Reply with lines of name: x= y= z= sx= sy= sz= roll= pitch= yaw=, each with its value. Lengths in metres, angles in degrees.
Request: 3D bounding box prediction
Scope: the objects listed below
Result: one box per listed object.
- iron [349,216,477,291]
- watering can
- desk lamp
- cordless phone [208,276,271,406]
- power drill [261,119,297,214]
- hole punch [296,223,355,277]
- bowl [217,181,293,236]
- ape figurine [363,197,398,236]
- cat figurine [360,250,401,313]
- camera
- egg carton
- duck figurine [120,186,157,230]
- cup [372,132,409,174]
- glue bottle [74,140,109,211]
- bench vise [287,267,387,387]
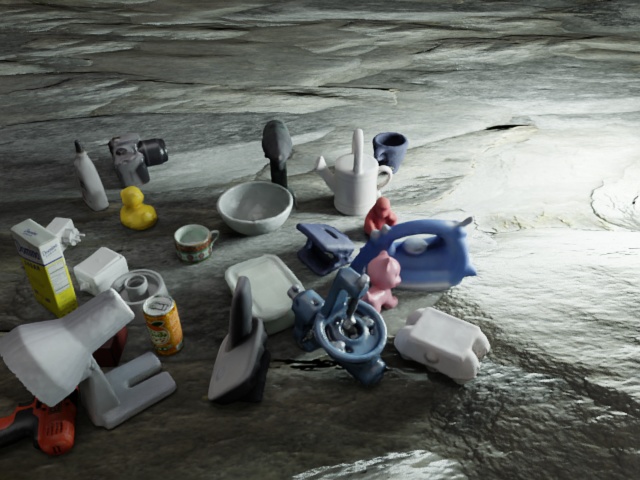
iron: x=0.179 y=0.015 z=1.131 sx=0.258 sy=0.141 sz=0.118 roll=-2 pitch=38 yaw=-2
watering can: x=0.075 y=-0.159 z=1.309 sx=0.173 sy=0.194 sz=0.100 roll=-13 pitch=40 yaw=-15
desk lamp: x=-0.345 y=0.182 z=0.864 sx=0.204 sy=0.214 sz=0.117 roll=-27 pitch=45 yaw=-30
cordless phone: x=-0.134 y=0.160 z=0.913 sx=0.094 sy=0.185 sz=0.147 roll=0 pitch=38 yaw=1
power drill: x=-0.094 y=-0.166 z=1.307 sx=0.075 sy=0.209 sz=0.229 roll=-5 pitch=38 yaw=-5
hole punch: x=0.011 y=0.004 z=1.186 sx=0.101 sy=0.091 sz=0.108 roll=-25 pitch=44 yaw=-28
bowl: x=-0.143 y=-0.059 z=1.281 sx=0.167 sy=0.075 sz=0.167 roll=0 pitch=38 yaw=0
ape figurine: x=0.133 y=-0.052 z=1.256 sx=0.078 sy=0.092 sz=0.076 roll=-4 pitch=38 yaw=-4
cat figurine: x=0.109 y=0.082 z=1.065 sx=0.067 sy=0.118 sz=0.128 roll=20 pitch=43 yaw=24
camera: x=-0.460 y=-0.218 z=1.463 sx=0.137 sy=0.101 sz=0.142 roll=-16 pitch=41 yaw=-19
egg carton: x=0.207 y=0.180 z=0.979 sx=0.150 sy=0.069 sz=0.107 roll=21 pitch=43 yaw=24
duck figurine: x=-0.417 y=-0.079 z=1.298 sx=0.078 sy=0.086 sz=0.104 roll=-31 pitch=48 yaw=-33
cup: x=0.170 y=-0.209 z=1.451 sx=0.091 sy=0.095 sz=0.118 roll=23 pitch=44 yaw=27
glue bottle: x=-0.539 y=-0.154 z=1.323 sx=0.077 sy=0.173 sz=0.037 roll=31 pitch=48 yaw=33
bench vise: x=0.017 y=0.121 z=0.933 sx=0.206 sy=0.220 sz=0.122 roll=17 pitch=42 yaw=21
